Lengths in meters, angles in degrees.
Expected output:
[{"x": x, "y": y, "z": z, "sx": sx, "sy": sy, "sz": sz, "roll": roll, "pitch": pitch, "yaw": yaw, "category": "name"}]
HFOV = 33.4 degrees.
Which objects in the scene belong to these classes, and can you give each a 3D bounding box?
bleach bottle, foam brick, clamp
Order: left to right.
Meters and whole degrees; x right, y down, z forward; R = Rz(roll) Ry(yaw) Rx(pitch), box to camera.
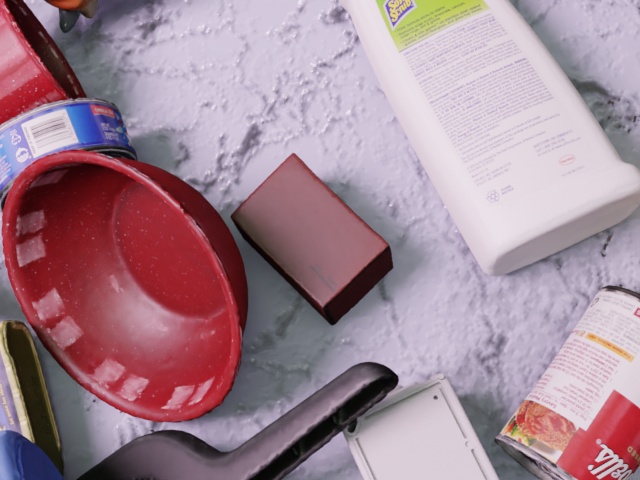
[{"x": -0.054, "y": 0.153, "z": 0.535, "sx": 0.210, "sy": 0.036, "sz": 0.164, "roll": -12, "pitch": 66, "yaw": 27, "category": "clamp"}, {"x": -0.004, "y": 0.001, "z": 0.605, "sx": 0.053, "sy": 0.051, "sz": 0.078, "roll": -43, "pitch": 76, "yaw": -5, "category": "foam brick"}, {"x": 0.083, "y": -0.109, "z": 0.622, "sx": 0.102, "sy": 0.068, "sz": 0.251, "roll": -24, "pitch": 72, "yaw": -2, "category": "bleach bottle"}]

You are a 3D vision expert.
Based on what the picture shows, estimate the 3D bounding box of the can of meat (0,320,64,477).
[{"x": -0.195, "y": 0.101, "z": 0.587, "sx": 0.084, "sy": 0.057, "sz": 0.102, "roll": -16, "pitch": 85, "yaw": 0, "category": "can of meat"}]

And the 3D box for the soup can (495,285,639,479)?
[{"x": 0.148, "y": 0.083, "z": 0.560, "sx": 0.068, "sy": 0.068, "sz": 0.102, "roll": 35, "pitch": 80, "yaw": 13, "category": "soup can"}]

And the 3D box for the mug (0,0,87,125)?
[{"x": -0.202, "y": -0.102, "z": 0.630, "sx": 0.081, "sy": 0.093, "sz": 0.117, "roll": -32, "pitch": 86, "yaw": 2, "category": "mug"}]

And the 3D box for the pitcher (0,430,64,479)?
[{"x": -0.233, "y": 0.180, "z": 0.501, "sx": 0.242, "sy": 0.145, "sz": 0.149, "roll": -27, "pitch": 108, "yaw": -5, "category": "pitcher"}]

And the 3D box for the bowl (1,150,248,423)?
[{"x": -0.095, "y": 0.017, "z": 0.581, "sx": 0.162, "sy": 0.162, "sz": 0.055, "roll": 35, "pitch": 40, "yaw": 13, "category": "bowl"}]

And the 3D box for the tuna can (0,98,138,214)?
[{"x": -0.149, "y": -0.045, "z": 0.613, "sx": 0.086, "sy": 0.086, "sz": 0.034, "roll": -24, "pitch": 76, "yaw": -1, "category": "tuna can"}]
